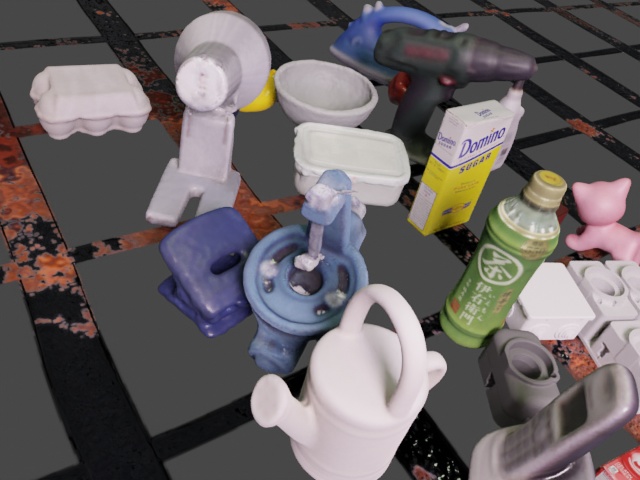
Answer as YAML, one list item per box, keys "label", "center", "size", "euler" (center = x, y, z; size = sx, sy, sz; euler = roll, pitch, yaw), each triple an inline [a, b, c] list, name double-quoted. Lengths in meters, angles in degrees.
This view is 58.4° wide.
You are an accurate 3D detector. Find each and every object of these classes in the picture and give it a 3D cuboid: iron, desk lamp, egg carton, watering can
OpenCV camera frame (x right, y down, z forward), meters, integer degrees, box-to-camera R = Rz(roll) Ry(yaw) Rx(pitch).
- label: "iron"
  center: [0.147, -0.376, 1.077]
  size: [0.258, 0.141, 0.119]
  euler: [23, 43, 8]
- label: "desk lamp"
  center: [-0.133, -0.149, 0.698]
  size: [0.118, 0.213, 0.203]
  euler: [10, 42, -5]
- label: "egg carton"
  center: [-0.319, -0.195, 0.800]
  size: [0.151, 0.069, 0.107]
  euler: [-13, 49, -28]
- label: "watering can"
  center: [0.032, 0.121, 0.471]
  size: [0.100, 0.194, 0.173]
  euler: [39, 47, 25]

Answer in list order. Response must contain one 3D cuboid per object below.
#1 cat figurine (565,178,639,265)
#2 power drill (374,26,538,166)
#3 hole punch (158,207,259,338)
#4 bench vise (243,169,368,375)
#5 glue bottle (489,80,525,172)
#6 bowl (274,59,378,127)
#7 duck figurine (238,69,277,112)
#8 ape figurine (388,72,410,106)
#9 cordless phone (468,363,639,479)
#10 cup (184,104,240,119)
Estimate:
- label: "cat figurine"
  center: [0.404, -0.028, 0.797]
  size: [0.067, 0.118, 0.127]
  euler: [-26, 56, -36]
- label: "power drill"
  center: [0.181, -0.219, 0.869]
  size: [0.229, 0.208, 0.076]
  euler: [24, 43, 10]
- label: "hole punch"
  center: [-0.103, 0.031, 0.606]
  size: [0.101, 0.091, 0.109]
  euler: [37, 46, 22]
- label: "bench vise"
  center: [-0.006, -0.001, 0.571]
  size: [0.121, 0.220, 0.207]
  euler: [12, 42, -3]
- label: "glue bottle"
  center: [0.281, -0.182, 0.885]
  size: [0.078, 0.173, 0.037]
  euler: [-19, 52, -31]
- label: "bowl"
  center: [0.004, -0.217, 0.914]
  size: [0.167, 0.075, 0.167]
  euler: [8, 42, -7]
- label: "duck figurine"
  center: [-0.103, -0.264, 0.926]
  size: [0.077, 0.086, 0.105]
  euler: [37, 46, 22]
- label: "ape figurine"
  center: [0.162, -0.282, 1.018]
  size: [0.078, 0.092, 0.076]
  euler: [-15, 50, -29]
- label: "cordless phone"
  center: [0.188, 0.190, 0.449]
  size: [0.094, 0.185, 0.147]
  euler: [15, 42, 0]
- label: "cup"
  center: [-0.158, -0.200, 0.834]
  size: [0.092, 0.095, 0.117]
  euler: [4, 43, -12]
